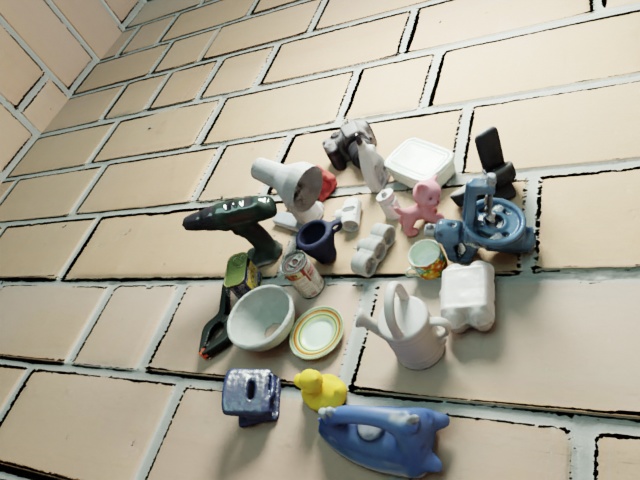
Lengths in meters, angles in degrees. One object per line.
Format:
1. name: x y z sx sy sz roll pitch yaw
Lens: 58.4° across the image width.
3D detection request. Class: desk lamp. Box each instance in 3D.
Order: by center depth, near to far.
1. desk lamp: -0.073 -0.115 1.435 0.202 0.214 0.118 16 62 41

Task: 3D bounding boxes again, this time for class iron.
1. iron: 0.082 0.323 0.989 0.257 0.142 0.119 -4 50 29

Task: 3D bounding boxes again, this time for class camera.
1. camera: 0.086 -0.250 1.545 0.143 0.101 0.136 -28 42 7

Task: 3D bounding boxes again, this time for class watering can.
1. watering can: 0.150 0.155 1.062 0.172 0.195 0.101 -21 44 14

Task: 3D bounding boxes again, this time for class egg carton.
1. egg carton: 0.287 0.109 1.112 0.107 0.070 0.150 -10 47 25

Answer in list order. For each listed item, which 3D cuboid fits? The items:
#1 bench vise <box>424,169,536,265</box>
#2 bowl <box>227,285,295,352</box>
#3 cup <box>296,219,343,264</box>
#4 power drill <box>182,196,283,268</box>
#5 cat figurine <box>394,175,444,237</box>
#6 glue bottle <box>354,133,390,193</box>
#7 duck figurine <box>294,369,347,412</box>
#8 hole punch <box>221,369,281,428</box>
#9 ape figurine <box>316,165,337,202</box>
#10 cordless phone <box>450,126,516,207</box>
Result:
1. bench vise: 0.301 -0.035 1.123 0.207 0.220 0.121 -20 44 15
2. bowl: -0.121 0.188 1.291 0.167 0.075 0.167 -17 45 18
3. cup: 0.012 0.005 1.361 0.117 0.095 0.091 -31 42 4
4. power drill: -0.195 -0.020 1.428 0.229 0.209 0.075 -22 43 14
5. cat figurine: 0.226 -0.086 1.294 0.128 0.118 0.067 -30 42 4
6. glue bottle: 0.122 -0.200 1.422 0.037 0.174 0.078 7 56 36
7. duck figurine: -0.004 0.286 1.119 0.104 0.086 0.077 2 53 33
8. hole punch: -0.139 0.315 1.173 0.101 0.091 0.108 -18 44 17
9. ape figurine: 0.002 -0.161 1.522 0.077 0.092 0.076 -16 45 20
10. cordless phone: 0.339 -0.154 1.235 0.147 0.186 0.094 -33 42 2
